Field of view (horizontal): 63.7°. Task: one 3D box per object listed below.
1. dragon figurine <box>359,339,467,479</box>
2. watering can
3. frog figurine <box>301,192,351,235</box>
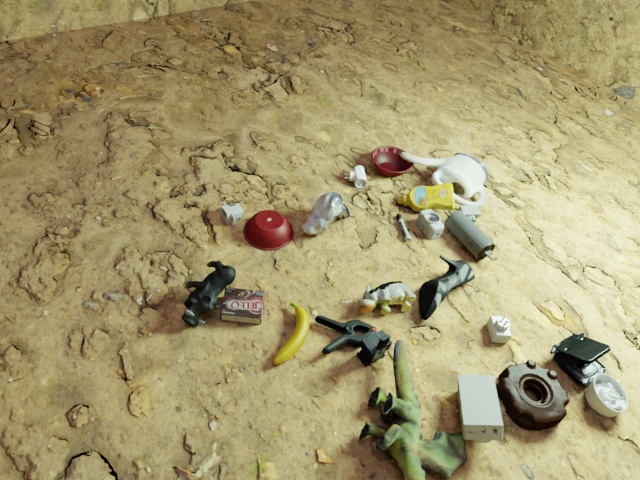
[{"bbox_3d":[0.236,0.446,1.216,0.242,0.119,0.420,31,47,-4],"label":"dragon figurine"},{"bbox_3d":[0.481,-0.256,1.909,0.350,0.101,0.228,41,53,13],"label":"watering can"},{"bbox_3d":[0.005,-0.084,1.666,0.160,0.121,0.138,-21,19,-16],"label":"frog figurine"}]
